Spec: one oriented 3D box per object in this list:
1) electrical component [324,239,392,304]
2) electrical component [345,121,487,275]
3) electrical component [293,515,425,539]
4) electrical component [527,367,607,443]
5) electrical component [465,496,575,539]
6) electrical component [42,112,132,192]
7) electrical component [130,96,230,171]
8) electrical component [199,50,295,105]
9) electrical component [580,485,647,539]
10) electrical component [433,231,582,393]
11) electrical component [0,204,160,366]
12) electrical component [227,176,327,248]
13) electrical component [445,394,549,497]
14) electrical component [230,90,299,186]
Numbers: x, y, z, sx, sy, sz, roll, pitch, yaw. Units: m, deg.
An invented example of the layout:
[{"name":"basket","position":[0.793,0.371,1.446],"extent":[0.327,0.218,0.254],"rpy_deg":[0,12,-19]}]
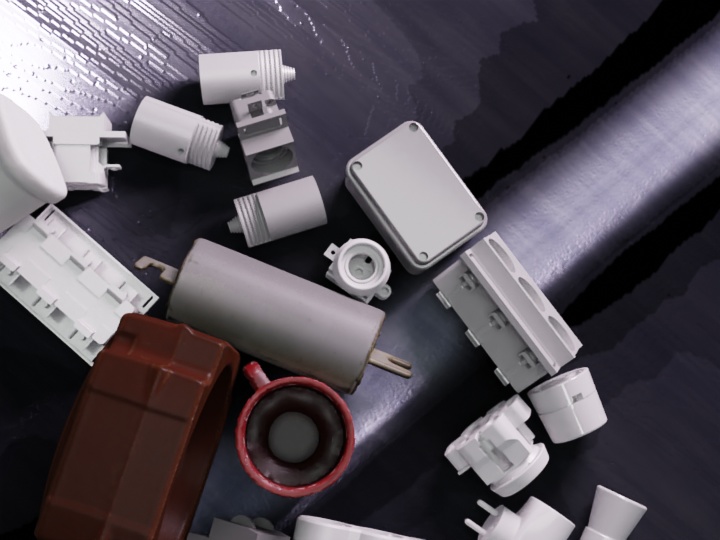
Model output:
[{"name":"electrical component","position":[0.000,0.000,0.909],"extent":[0.066,0.055,0.048],"rpy_deg":[36,81,2]},{"name":"electrical component","position":[0.047,-0.061,0.921],"extent":[0.078,0.057,0.113],"rpy_deg":[-35,86,-8]},{"name":"electrical component","position":[0.009,0.250,0.874],"extent":[0.138,0.052,0.073],"rpy_deg":[12,81,-2]},{"name":"electrical component","position":[0.176,0.115,0.907],"extent":[0.055,0.055,0.047],"rpy_deg":[-24,88,-7]},{"name":"electrical component","position":[0.125,0.221,0.890],"extent":[0.079,0.043,0.077],"rpy_deg":[35,82,-2]},{"name":"electrical component","position":[-0.238,-0.099,0.913],"extent":[0.081,0.042,0.063],"rpy_deg":[1,83,-4]},{"name":"electrical component","position":[-0.151,-0.114,0.921],"extent":[0.081,0.043,0.043],"rpy_deg":[20,81,-1]},{"name":"electrical component","position":[-0.097,-0.167,0.933],"extent":[0.081,0.043,0.043],"rpy_deg":[-5,82,-5]},{"name":"electrical component","position":[0.207,0.219,0.901],"extent":[0.044,0.044,0.065],"rpy_deg":[25,85,0]},{"name":"electrical component","position":[0.122,0.037,0.906],"extent":[0.063,0.079,0.121],"rpy_deg":[-39,85,21]},{"name":"electrical component","position":[-0.239,0.011,0.886],"extent":[0.121,0.063,0.078],"rpy_deg":[41,81,2]},{"name":"electrical component","position":[-0.073,-0.048,0.917],"extent":[0.081,0.043,0.043],"rpy_deg":[-18,83,-6]},{"name":"electrical component","position":[0.119,0.150,0.893],"extent":[0.078,0.058,0.057],"rpy_deg":[-40,91,17]},{"name":"electrical component","position":[-0.082,-0.114,0.914],"extent":[0.042,0.081,0.063],"rpy_deg":[-17,61,-6]}]
